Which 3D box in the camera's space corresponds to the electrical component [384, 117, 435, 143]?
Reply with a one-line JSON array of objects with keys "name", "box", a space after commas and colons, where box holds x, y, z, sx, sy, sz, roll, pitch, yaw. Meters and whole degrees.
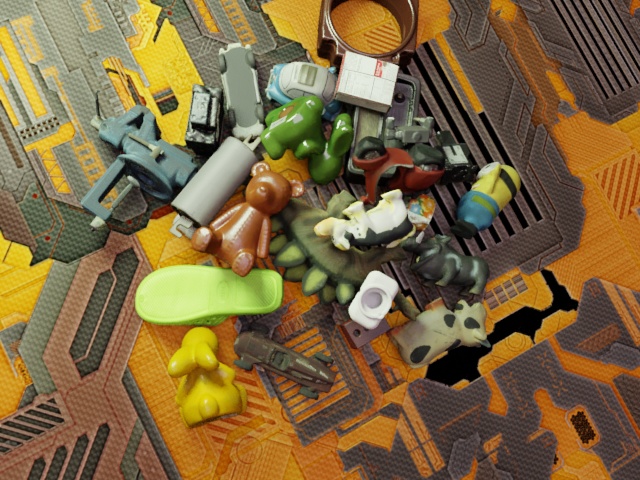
[{"name": "electrical component", "box": [0.169, -0.211, 1.024, 0.102, 0.078, 0.045, -1, 106, -4]}]

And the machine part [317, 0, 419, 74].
[{"name": "machine part", "box": [0.099, -0.444, 1.112, 0.201, 0.087, 0.201, 7, 80, -8]}]

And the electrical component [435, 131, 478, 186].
[{"name": "electrical component", "box": [0.267, -0.170, 1.108, 0.075, 0.047, 0.119, -9, 50, -11]}]

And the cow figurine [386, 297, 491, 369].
[{"name": "cow figurine", "box": [0.240, 0.179, 1.037, 0.195, 0.085, 0.127, -29, 83, -12]}]

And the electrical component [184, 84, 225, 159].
[{"name": "electrical component", "box": [-0.215, -0.223, 1.009, 0.058, 0.134, 0.115, 5, 80, -5]}]

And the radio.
[{"name": "radio", "box": [0.127, -0.224, 1.088, 0.131, 0.073, 0.229, 9, 81, -6]}]

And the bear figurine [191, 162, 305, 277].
[{"name": "bear figurine", "box": [-0.117, -0.043, 0.941, 0.120, 0.132, 0.196, 33, 91, 3]}]

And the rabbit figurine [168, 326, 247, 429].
[{"name": "rabbit figurine", "box": [-0.211, 0.233, 0.946, 0.122, 0.162, 0.173, -14, 66, 2]}]

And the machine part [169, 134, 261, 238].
[{"name": "machine part", "box": [-0.192, -0.104, 0.988, 0.079, 0.079, 0.243, 37, 76, -1]}]

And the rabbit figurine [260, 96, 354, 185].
[{"name": "rabbit figurine", "box": [-0.008, -0.190, 1.038, 0.159, 0.121, 0.170, -29, 122, 17]}]

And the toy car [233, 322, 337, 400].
[{"name": "toy car", "box": [-0.065, 0.228, 1.004, 0.202, 0.053, 0.089, 26, 76, -2]}]

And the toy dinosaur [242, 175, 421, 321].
[{"name": "toy dinosaur", "box": [-0.002, -0.003, 1.021, 0.472, 0.105, 0.198, 43, 81, 12]}]

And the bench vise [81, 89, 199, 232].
[{"name": "bench vise", "box": [-0.355, -0.127, 0.978, 0.223, 0.129, 0.240, 35, 67, -10]}]

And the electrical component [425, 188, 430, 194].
[{"name": "electrical component", "box": [0.207, -0.130, 1.079, 0.021, 0.094, 0.063, 5, 78, 26]}]

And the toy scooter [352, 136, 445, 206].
[{"name": "toy scooter", "box": [0.136, -0.116, 0.999, 0.184, 0.075, 0.135, 6, 124, -18]}]

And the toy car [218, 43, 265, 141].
[{"name": "toy car", "box": [-0.155, -0.295, 1.070, 0.074, 0.056, 0.201, -10, 82, -3]}]

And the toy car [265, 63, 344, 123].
[{"name": "toy car", "box": [-0.023, -0.307, 1.066, 0.162, 0.103, 0.109, 17, 79, -7]}]

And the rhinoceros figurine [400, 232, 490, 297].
[{"name": "rhinoceros figurine", "box": [0.247, 0.044, 1.064, 0.190, 0.073, 0.112, 21, 81, -5]}]

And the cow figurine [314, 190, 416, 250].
[{"name": "cow figurine", "box": [0.079, -0.020, 0.944, 0.167, 0.068, 0.098, -22, 92, -1]}]

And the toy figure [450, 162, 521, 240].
[{"name": "toy figure", "box": [0.337, -0.078, 1.093, 0.089, 0.082, 0.180, 42, 70, -20]}]
